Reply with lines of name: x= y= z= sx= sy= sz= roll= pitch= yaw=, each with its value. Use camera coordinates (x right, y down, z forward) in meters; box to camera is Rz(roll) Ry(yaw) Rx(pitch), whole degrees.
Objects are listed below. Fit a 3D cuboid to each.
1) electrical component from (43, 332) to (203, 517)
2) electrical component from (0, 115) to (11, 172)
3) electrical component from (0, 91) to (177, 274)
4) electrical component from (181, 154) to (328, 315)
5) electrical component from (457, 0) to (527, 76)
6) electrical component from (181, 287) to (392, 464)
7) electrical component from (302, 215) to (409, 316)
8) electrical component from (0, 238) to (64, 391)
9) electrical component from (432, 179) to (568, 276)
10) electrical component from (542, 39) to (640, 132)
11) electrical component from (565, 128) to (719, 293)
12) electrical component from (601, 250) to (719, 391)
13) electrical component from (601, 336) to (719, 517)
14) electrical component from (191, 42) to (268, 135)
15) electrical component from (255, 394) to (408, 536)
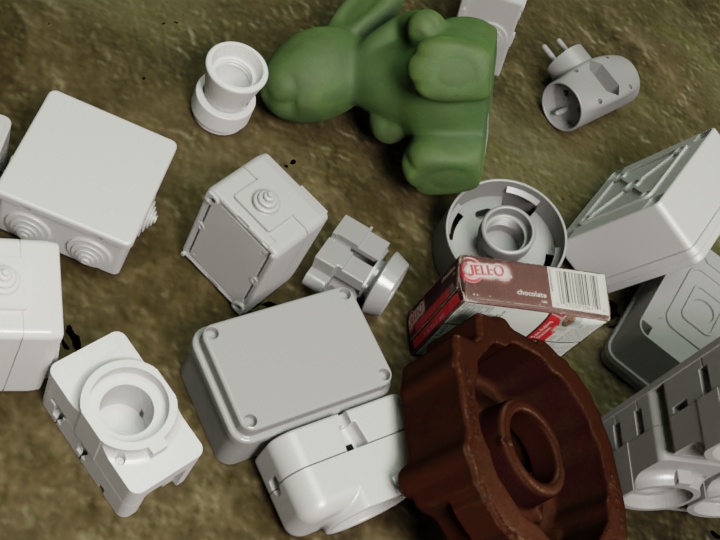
electrical component: x=-0.138 y=0.088 z=0.625 sx=0.050 sy=0.055 sz=0.089 roll=-30 pitch=76 yaw=-33
electrical component: x=-0.269 y=-0.079 z=0.667 sx=0.089 sy=0.055 sz=0.050 roll=17 pitch=57 yaw=-13
electrical component: x=-0.178 y=-0.055 z=0.695 sx=0.100 sy=0.048 sz=0.099 roll=23 pitch=56 yaw=-9
electrical component: x=-0.065 y=-0.028 z=0.697 sx=0.061 sy=0.096 sz=0.061 roll=45 pitch=54 yaw=7
electrical component: x=0.110 y=-0.220 z=0.880 sx=0.048 sy=0.099 sz=0.099 roll=18 pitch=56 yaw=3
electrical component: x=-0.046 y=0.064 z=0.676 sx=0.113 sy=0.057 sz=0.078 roll=-16 pitch=69 yaw=-29
electrical component: x=0.000 y=0.000 z=0.740 sx=0.055 sy=0.048 sz=0.066 roll=31 pitch=54 yaw=5
electrical component: x=-0.199 y=0.024 z=0.612 sx=0.061 sy=0.096 sz=0.061 roll=3 pitch=61 yaw=-26
electrical component: x=0.104 y=-0.016 z=0.796 sx=0.099 sy=0.064 sz=0.099 roll=3 pitch=65 yaw=-6
electrical component: x=0.185 y=-0.163 z=0.911 sx=0.077 sy=0.043 sz=0.079 roll=-27 pitch=75 yaw=-32
electrical component: x=0.222 y=-0.043 z=0.813 sx=0.056 sy=0.109 sz=0.108 roll=51 pitch=54 yaw=-10
electrical component: x=0.242 y=0.043 z=0.808 sx=0.078 sy=0.057 sz=0.113 roll=38 pitch=55 yaw=2
electrical component: x=0.238 y=0.106 z=0.691 sx=0.105 sy=0.186 sz=0.060 roll=10 pitch=59 yaw=-17
electrical component: x=-0.094 y=-0.128 z=0.768 sx=0.045 sy=0.055 sz=0.045 roll=10 pitch=58 yaw=-17
electrical component: x=-0.008 y=0.123 z=0.661 sx=0.095 sy=0.053 sz=0.059 roll=-16 pitch=69 yaw=-29
